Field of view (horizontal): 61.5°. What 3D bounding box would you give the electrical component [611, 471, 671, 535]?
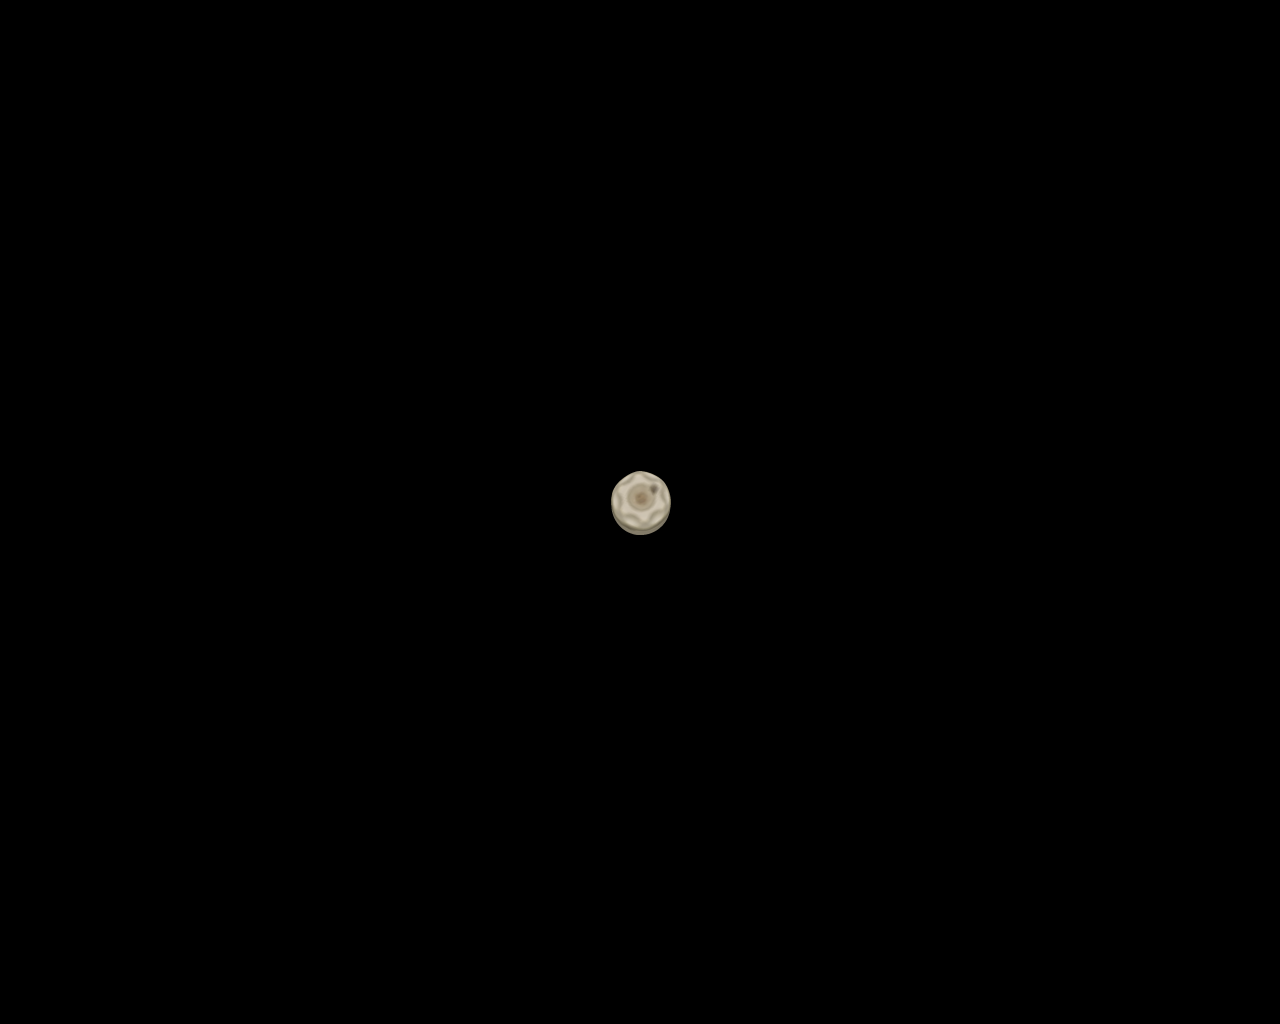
[{"bbox_3d":[0.001,-0.003,0.650,0.035,0.035,0.061,0,-12,0],"label":"electrical component"}]
